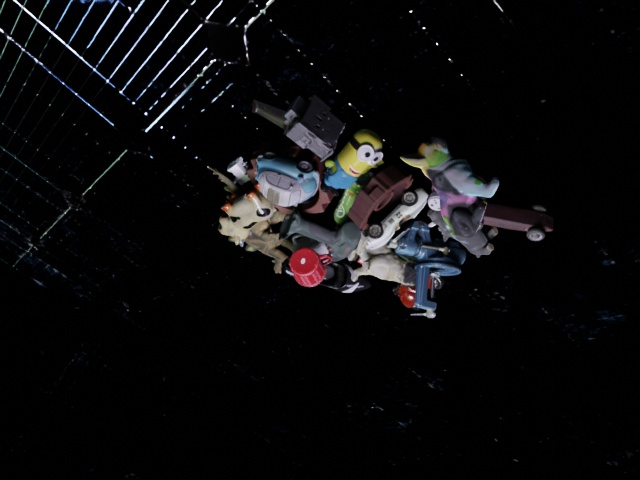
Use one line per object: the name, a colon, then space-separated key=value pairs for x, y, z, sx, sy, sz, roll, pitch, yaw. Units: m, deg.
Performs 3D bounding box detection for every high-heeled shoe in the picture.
high-heeled shoe: x=0.017 y=0.094 z=1.526 sx=0.249 sy=0.086 sz=0.145 roll=10 pitch=173 yaw=16

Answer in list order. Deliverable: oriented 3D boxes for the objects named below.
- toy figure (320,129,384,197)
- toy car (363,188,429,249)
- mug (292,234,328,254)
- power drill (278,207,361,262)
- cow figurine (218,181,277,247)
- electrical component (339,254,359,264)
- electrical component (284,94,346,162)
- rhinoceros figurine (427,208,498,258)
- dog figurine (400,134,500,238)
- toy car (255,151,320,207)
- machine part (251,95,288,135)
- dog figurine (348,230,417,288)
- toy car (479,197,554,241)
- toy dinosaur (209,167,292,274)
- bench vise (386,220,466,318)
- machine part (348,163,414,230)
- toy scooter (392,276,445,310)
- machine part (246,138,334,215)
toy figure: x=0.070 y=-0.182 z=1.260 sx=0.180 sy=0.082 sz=0.089 roll=-41 pitch=68 yaw=35
toy car: x=0.185 y=-0.049 z=1.316 sx=0.056 sy=0.202 sz=0.073 roll=45 pitch=177 yaw=14
mug: x=-0.024 y=0.015 z=1.590 sx=0.107 sy=0.081 sz=0.109 roll=-18 pitch=124 yaw=28
power drill: x=-0.003 y=-0.004 z=1.439 sx=0.207 sy=0.086 sz=0.232 roll=24 pitch=158 yaw=-12
cow figurine: x=-0.195 y=-0.062 z=1.415 sx=0.195 sy=0.085 sz=0.127 roll=-24 pitch=113 yaw=35
electrical component: x=0.077 y=0.036 z=1.583 sx=0.078 sy=0.045 sz=0.102 roll=28 pitch=143 yaw=-3
electrical component: x=-0.016 y=-0.259 z=1.215 sx=0.134 sy=0.115 sz=0.058 roll=36 pitch=139 yaw=-19
rhinoceros figurine: x=0.356 y=-0.030 z=1.346 sx=0.190 sy=0.073 sz=0.112 roll=34 pitch=152 yaw=-17
dog figurine: x=0.277 y=-0.124 z=1.197 sx=0.219 sy=0.108 sz=0.191 roll=27 pitch=111 yaw=16
toy car: x=-0.087 y=-0.135 z=1.274 sx=0.162 sy=0.103 sz=0.109 roll=20 pitch=142 yaw=0
machine part: x=-0.099 y=-0.295 z=1.279 sx=0.139 sy=0.039 sz=0.084 roll=26 pitch=148 yaw=-7
dog figurine: x=0.187 y=0.043 z=1.489 sx=0.190 sy=0.172 sz=0.121 roll=6 pitch=163 yaw=-21
toy car: x=0.438 y=-0.050 z=1.258 sx=0.202 sy=0.089 sz=0.053 roll=11 pitch=141 yaw=13
toy dinosaur: x=-0.190 y=-0.042 z=1.569 sx=0.199 sy=0.105 sz=0.470 roll=9 pitch=144 yaw=19
bench vise: x=0.272 y=0.076 z=1.385 sx=0.223 sy=0.240 sz=0.129 roll=14 pitch=164 yaw=-26
machine part: x=0.143 y=-0.104 z=1.280 sx=0.056 sy=0.179 sz=0.179 roll=46 pitch=145 yaw=14
toy scooter: x=0.269 y=0.129 z=1.574 sx=0.135 sy=0.075 sz=0.183 roll=26 pitch=140 yaw=-4
machine part: x=-0.069 y=-0.163 z=1.384 sx=0.201 sy=0.087 sz=0.201 roll=-2 pitch=138 yaw=30
